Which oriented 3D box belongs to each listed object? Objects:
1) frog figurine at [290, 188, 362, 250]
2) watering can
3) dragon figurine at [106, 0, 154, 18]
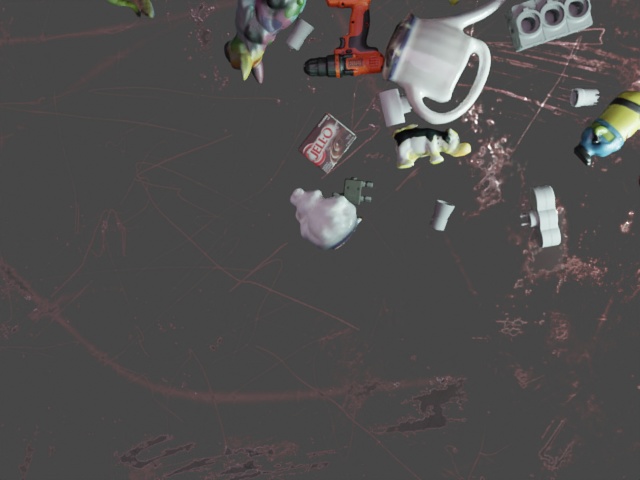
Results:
[{"bbox_3d":[0.004,-0.060,1.185,0.135,0.125,0.158,-37,106,29],"label":"frog figurine"},{"bbox_3d":[0.270,-0.427,1.122,0.224,0.103,0.349,23,86,3],"label":"watering can"},{"bbox_3d":[-0.494,-0.571,1.076,0.242,0.418,0.120,6,122,-34],"label":"dragon figurine"}]
